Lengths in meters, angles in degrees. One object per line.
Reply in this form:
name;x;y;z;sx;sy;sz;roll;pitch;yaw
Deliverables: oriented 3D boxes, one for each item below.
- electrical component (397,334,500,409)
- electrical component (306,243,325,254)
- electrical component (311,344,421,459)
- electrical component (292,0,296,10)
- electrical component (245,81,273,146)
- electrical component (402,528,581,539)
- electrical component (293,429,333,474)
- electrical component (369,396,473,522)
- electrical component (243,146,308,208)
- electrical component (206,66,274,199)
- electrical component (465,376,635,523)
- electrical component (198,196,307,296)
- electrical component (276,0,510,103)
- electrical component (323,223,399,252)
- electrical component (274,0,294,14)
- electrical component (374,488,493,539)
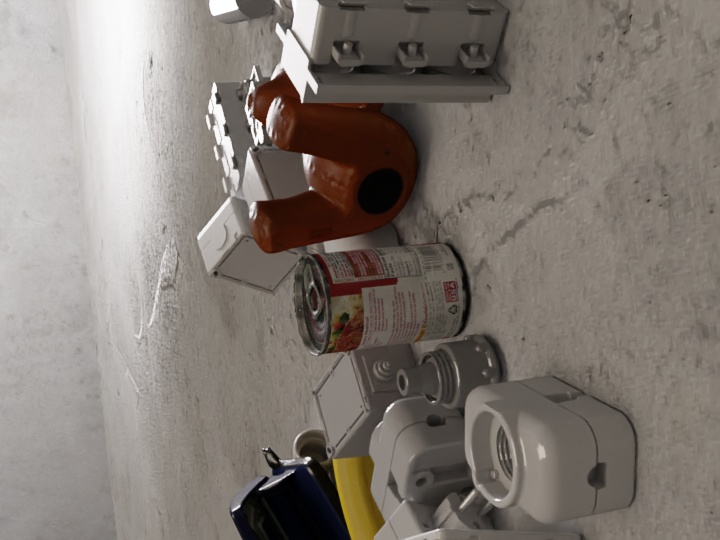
electrical component;0.055;0.068;0.685;0.048;0.062;0.048;174;90;-69
electrical component;-0.028;-0.028;0.906;0.043;0.043;0.062;-145;51;-63
electrical component;0.012;0.095;0.819;0.096;0.061;0.061;-57;42;47
electrical component;-0.033;-0.236;0.862;0.066;0.048;0.055;-160;58;-67
electrical component;-0.068;-0.141;0.963;0.048;0.055;0.066;113;145;-52
electrical component;0.071;0.181;0.626;0.099;0.100;0.048;133;140;-63
electrical component;-0.044;0.178;1.010;0.046;0.040;0.040;101;154;-49
electrical component;0.042;0.136;0.749;0.059;0.054;0.095;-122;33;-49
electrical component;-0.067;-0.069;0.971;0.061;0.062;0.096;106;150;-44
electrical component;-0.108;-0.129;1.061;0.078;0.063;0.121;115;143;-54
electrical component;0.097;0.096;0.586;0.095;0.059;0.053;-153;59;-66
electrical component;-0.099;-0.023;1.033;0.061;0.096;0.061;-47;45;25
electrical component;0.021;-0.137;0.635;0.078;0.121;0.063;-119;33;-46
electrical component;0.000;0.000;0.837;0.077;0.044;0.079;-121;32;-49
electrical component;-0.066;-0.254;0.950;0.065;0.044;0.044;54;144;45
electrical component;0.061;0.173;0.706;0.076;0.066;0.047;-54;37;18
